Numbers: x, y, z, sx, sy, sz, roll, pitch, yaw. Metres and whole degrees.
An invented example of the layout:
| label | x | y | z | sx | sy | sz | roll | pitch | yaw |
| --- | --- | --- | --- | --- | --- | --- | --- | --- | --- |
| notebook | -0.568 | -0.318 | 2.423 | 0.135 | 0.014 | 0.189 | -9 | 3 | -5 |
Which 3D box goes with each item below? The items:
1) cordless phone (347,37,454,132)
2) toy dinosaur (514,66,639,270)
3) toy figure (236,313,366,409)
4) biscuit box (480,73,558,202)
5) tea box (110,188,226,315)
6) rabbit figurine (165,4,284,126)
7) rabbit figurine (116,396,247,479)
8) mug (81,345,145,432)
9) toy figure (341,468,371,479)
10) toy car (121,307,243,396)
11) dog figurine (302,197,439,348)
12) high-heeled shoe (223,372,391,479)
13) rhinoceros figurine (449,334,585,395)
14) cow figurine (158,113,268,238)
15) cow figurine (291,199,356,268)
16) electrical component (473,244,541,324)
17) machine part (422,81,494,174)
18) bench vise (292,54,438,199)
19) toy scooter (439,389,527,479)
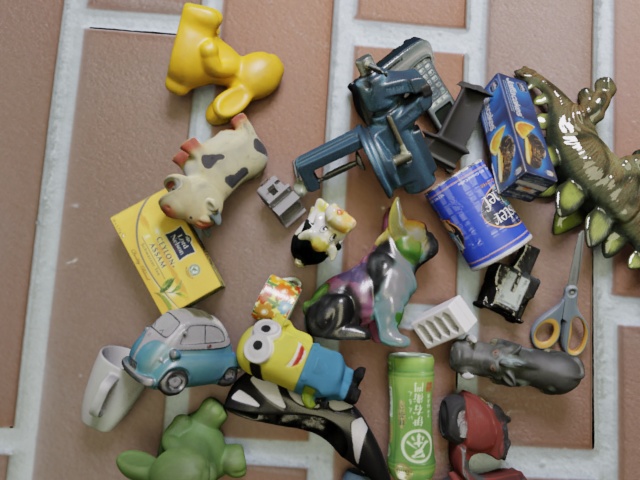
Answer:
| label | x | y | z | sx | sy | sz | roll | pitch | yaw |
| --- | --- | --- | --- | --- | --- | --- | --- | --- | --- |
| cordless phone | 0.144 | -0.208 | 0.855 | 0.146 | 0.089 | 0.184 | -40 | 106 | -7 |
| toy dinosaur | 0.444 | -0.086 | 0.841 | 0.198 | 0.105 | 0.471 | -35 | 77 | 1 |
| toy figure | -0.031 | 0.177 | 0.748 | 0.180 | 0.082 | 0.089 | 24 | 121 | 2 |
| biscuit box | 0.293 | -0.158 | 0.814 | 0.063 | 0.059 | 0.203 | 11 | 56 | -20 |
| tea box | -0.226 | 0.021 | 0.807 | 0.098 | 0.068 | 0.169 | -31 | 85 | -5 |
| rabbit figurine | -0.141 | -0.261 | 0.826 | 0.173 | 0.122 | 0.162 | 11 | 86 | -21 |
| rabbit figurine | -0.190 | 0.295 | 0.726 | 0.159 | 0.170 | 0.121 | -16 | 84 | -6 |
| mug | -0.297 | 0.220 | 0.767 | 0.081 | 0.109 | 0.107 | 24 | 95 | -8 |
| toy figure | 0.046 | 0.416 | 0.784 | 0.064 | 0.057 | 0.154 | 5 | 83 | 37 |
| toy car | -0.183 | 0.148 | 0.749 | 0.161 | 0.109 | 0.102 | 6 | 99 | -39 |
| dog figurine | 0.078 | 0.046 | 0.805 | 0.192 | 0.108 | 0.219 | 7 | 79 | 1 |
| high-heeled shoe | -0.021 | 0.278 | 0.770 | 0.145 | 0.086 | 0.249 | -31 | 68 | -25 |
| rhinoceros figurine | 0.285 | 0.187 | 0.793 | 0.190 | 0.112 | 0.073 | 11 | 86 | 2 |
| cow figurine | -0.154 | -0.091 | 0.791 | 0.127 | 0.085 | 0.195 | 51 | 54 | -2 |
| cow figurine | -0.003 | -0.004 | 0.772 | 0.068 | 0.167 | 0.098 | 38 | 82 | -3 |
| electrical component | 0.298 | 0.063 | 0.840 | 0.075 | 0.048 | 0.119 | 22 | 82 | -1 |
| machine part | 0.212 | -0.179 | 0.839 | 0.084 | 0.039 | 0.138 | 24 | 100 | -22 |
| bench vise | 0.059 | -0.141 | 0.786 | 0.241 | 0.129 | 0.223 | -25 | 128 | 12 |
| toy scooter | 0.244 | 0.317 | 0.795 | 0.135 | 0.075 | 0.183 | 4 | 86 | -2 |
